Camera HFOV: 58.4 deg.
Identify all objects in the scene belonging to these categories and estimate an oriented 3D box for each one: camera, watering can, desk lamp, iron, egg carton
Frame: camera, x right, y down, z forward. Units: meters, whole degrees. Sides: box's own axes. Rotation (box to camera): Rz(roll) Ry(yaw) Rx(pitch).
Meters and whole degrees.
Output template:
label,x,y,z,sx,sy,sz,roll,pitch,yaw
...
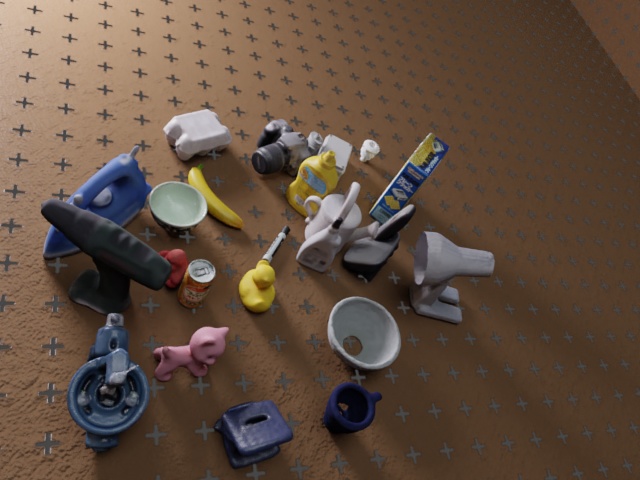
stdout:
label,x,y,z,sx,sy,sz,roll,pitch,yaw
camera,-0.107,-0.227,1.426,0.137,0.100,0.143,-26,71,-39
watering can,0.052,-0.055,1.316,0.173,0.194,0.101,13,51,-19
desk lamp,0.287,0.082,1.324,0.204,0.213,0.118,15,50,-17
iron,-0.435,-0.080,1.112,0.118,0.141,0.259,34,47,0
egg carton,-0.290,-0.252,1.368,0.151,0.069,0.107,-26,71,-39

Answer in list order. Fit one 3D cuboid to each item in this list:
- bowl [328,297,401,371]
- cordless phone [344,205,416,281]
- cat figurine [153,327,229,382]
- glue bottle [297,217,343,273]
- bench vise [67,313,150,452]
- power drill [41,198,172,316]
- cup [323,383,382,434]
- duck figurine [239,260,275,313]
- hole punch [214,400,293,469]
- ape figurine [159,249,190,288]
label,x,y,z,sx,sy,sz,roll,pitch,yaw
bowl,0.083,0.209,1.214,0.168,0.074,0.167,14,50,-18
cordless phone,0.145,-0.004,1.333,0.094,0.185,0.148,36,47,2
cat figurine,-0.226,0.197,1.029,0.128,0.117,0.067,-2,57,-29
glue bottle,0.012,0.005,1.264,0.078,0.173,0.037,26,48,-8
bench vise,-0.337,0.202,0.897,0.122,0.219,0.207,-9,61,-33
power drill,-0.381,0.041,1.003,0.230,0.208,0.075,25,48,-9
cup,0.056,0.327,1.096,0.118,0.095,0.091,-12,62,-34
duck figurine,-0.121,0.091,1.186,0.078,0.086,0.104,11,51,-20
hole punch,-0.116,0.332,1.004,0.109,0.091,0.101,-8,60,-32
ape figurine,-0.288,0.048,1.127,0.076,0.092,0.077,-3,57,-29
